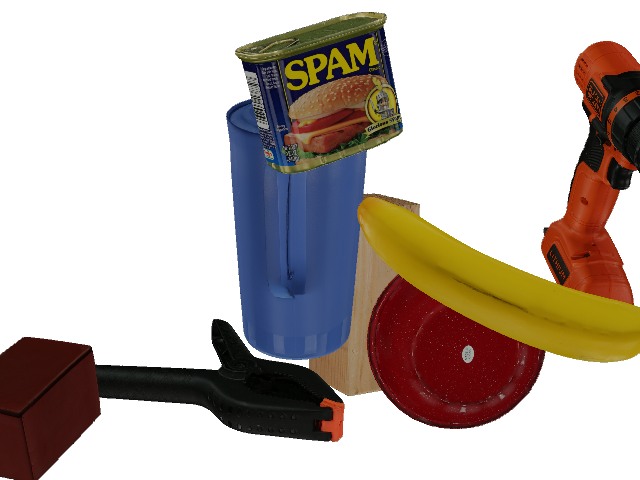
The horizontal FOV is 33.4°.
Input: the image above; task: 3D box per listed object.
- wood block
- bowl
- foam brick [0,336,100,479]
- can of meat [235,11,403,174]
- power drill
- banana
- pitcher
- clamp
[{"bbox_3d":[0.047,0.057,1.192,0.090,0.206,0.091,-5,13,-31],"label":"wood block"},{"bbox_3d":[0.123,0.093,0.931,0.162,0.162,0.055,0,6,-1],"label":"bowl"},{"bbox_3d":[-0.180,0.102,0.658,0.053,0.051,0.078,7,28,21],"label":"foam brick"},{"bbox_3d":[0.002,-0.100,0.724,0.102,0.084,0.058,-21,21,-20],"label":"can of meat"},{"bbox_3d":[0.226,-0.036,0.810,0.057,0.188,0.184,2,34,-6],"label":"power drill"},{"bbox_3d":[0.098,0.025,0.592,0.198,0.037,0.069,23,19,19],"label":"banana"},{"bbox_3d":[-0.024,-0.008,1.017,0.149,0.243,0.145,-16,29,-33],"label":"pitcher"},{"bbox_3d":[-0.063,0.112,0.859,0.210,0.036,0.164,12,20,29],"label":"clamp"}]
